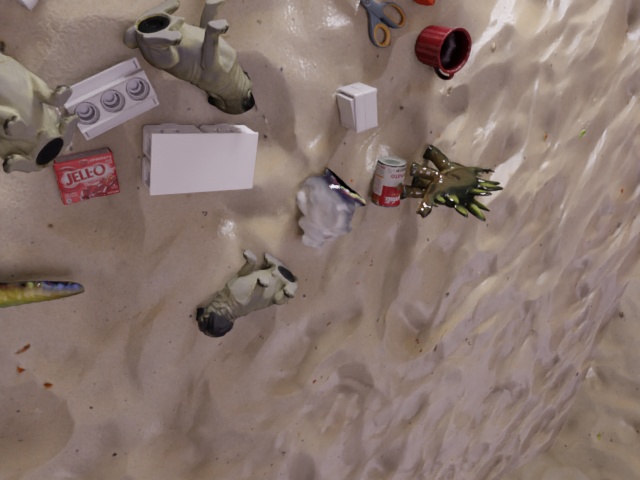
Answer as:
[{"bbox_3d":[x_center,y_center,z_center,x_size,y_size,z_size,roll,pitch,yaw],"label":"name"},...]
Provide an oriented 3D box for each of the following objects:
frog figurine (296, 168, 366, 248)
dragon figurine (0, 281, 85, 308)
[{"bbox_3d":[0.003,-0.054,1.079,0.137,0.124,0.158,37,102,-10],"label":"frog figurine"},{"bbox_3d":[-0.601,0.113,0.764,0.407,0.125,0.239,21,120,-40],"label":"dragon figurine"}]
